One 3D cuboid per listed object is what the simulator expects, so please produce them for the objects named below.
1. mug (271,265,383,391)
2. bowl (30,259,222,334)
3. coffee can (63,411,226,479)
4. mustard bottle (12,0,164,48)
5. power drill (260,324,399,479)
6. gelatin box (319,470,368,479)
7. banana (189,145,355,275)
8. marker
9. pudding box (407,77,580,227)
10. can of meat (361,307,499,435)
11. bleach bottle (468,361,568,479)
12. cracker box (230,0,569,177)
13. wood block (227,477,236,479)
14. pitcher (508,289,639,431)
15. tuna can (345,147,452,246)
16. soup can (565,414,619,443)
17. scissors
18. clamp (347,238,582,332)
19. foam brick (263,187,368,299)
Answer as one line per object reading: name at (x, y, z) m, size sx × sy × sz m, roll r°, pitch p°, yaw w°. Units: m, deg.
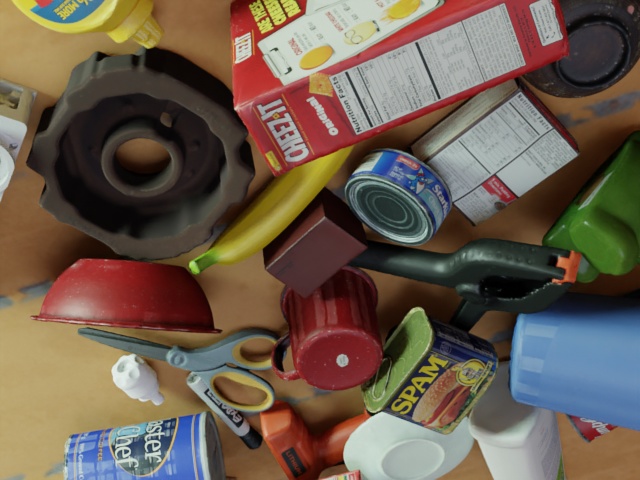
mug at (0.003, 0.088, 0.974) m, size 0.117 × 0.081 × 0.093 m, roll -31°, pitch 126°, yaw 17°
bowl at (-0.162, 0.047, 0.909) m, size 0.162 × 0.162 × 0.055 m, roll 5°, pitch 85°, yaw -10°
coffee can at (-0.170, 0.231, 1.056) m, size 0.140 × 0.103 × 0.103 m, roll -10°, pitch 129°, yaw 1°
mustard bottle at (-0.185, -0.200, 0.741) m, size 0.096 × 0.058 × 0.191 m, roll -38°, pitch 123°, yaw 21°
power drill at (0.040, 0.171, 1.060) m, size 0.188 × 0.057 × 0.184 m, roll -17°, pitch 128°, yaw 8°
gelatin box at (0.019, 0.264, 1.074) m, size 0.073 × 0.030 × 0.089 m, roll -16°, pitch 147°, yaw 12°
banana at (-0.026, -0.039, 0.884) m, size 0.037 × 0.069 × 0.198 m, roll 44°, pitch 105°, yaw -1°
marker at (-0.093, 0.173, 1.071) m, size 0.020 × 0.020 × 0.121 m, roll -26°, pitch 127°, yaw 14°
pudding box at (0.144, -0.075, 0.890) m, size 0.114 × 0.039 × 0.090 m, roll -38°, pitch 121°, yaw 19°
can of meat at (0.100, 0.121, 0.967) m, size 0.083 × 0.057 × 0.102 m, roll 24°, pitch 115°, yaw -25°
bleach bottle at (0.218, 0.242, 1.109) m, size 0.068 × 0.102 × 0.251 m, roll 6°, pitch 136°, yaw 30°
cracker box at (0.048, -0.147, 0.742) m, size 0.214 × 0.164 × 0.072 m, roll -22°, pitch 125°, yaw 11°
wood block at (-0.154, 0.355, 1.164) m, size 0.090 × 0.091 × 0.206 m, roll 10°, pitch 126°, yaw -15°
pitcher at (0.302, 0.107, 0.968) m, size 0.243 × 0.149 × 0.145 m, roll 9°, pitch 89°, yaw 17°
tuna can at (0.064, -0.035, 0.885) m, size 0.086 × 0.033 × 0.086 m, roll 26°, pitch 151°, yaw 15°
soup can at (0.295, 0.149, 1.064) m, size 0.102 × 0.068 × 0.068 m, roll -33°, pitch 125°, yaw 18°
scissors at (-0.116, 0.098, 1.004) m, size 0.201 × 0.016 × 0.096 m, roll 33°, pitch 103°, yaw -23°
clamp at (0.139, 0.041, 0.930) m, size 0.210 × 0.036 × 0.164 m, roll -7°, pitch 143°, yaw 42°
foam brick at (-0.006, 0.001, 0.925) m, size 0.078 × 0.051 × 0.053 m, roll -40°, pitch 121°, yaw 23°
